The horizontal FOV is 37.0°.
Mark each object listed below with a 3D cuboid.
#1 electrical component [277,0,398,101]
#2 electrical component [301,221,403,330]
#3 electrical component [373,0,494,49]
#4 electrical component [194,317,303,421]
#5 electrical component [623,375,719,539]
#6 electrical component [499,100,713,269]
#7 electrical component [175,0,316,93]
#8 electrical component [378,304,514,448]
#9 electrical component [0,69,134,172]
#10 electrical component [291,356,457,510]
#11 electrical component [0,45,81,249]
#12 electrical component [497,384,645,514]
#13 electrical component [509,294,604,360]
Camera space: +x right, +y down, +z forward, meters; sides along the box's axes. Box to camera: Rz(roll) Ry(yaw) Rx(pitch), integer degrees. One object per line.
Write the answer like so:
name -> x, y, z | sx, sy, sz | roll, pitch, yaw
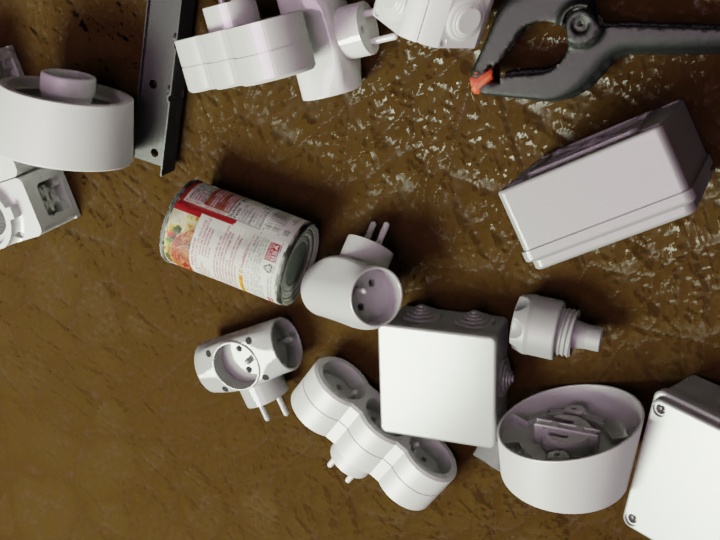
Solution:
electrical component -> -0.012, -0.162, 0.741 | 0.079, 0.043, 0.077 | -7, 106, 25
electrical component -> 0.000, 0.000, 0.788 | 0.043, 0.077, 0.079 | 29, 79, -28
electrical component -> 0.050, -0.179, 0.689 | 0.080, 0.080, 0.051 | 25, 122, 13
electrical component -> -0.082, 0.085, 0.863 | 0.077, 0.044, 0.079 | -19, 101, 27
electrical component -> 0.245, 0.143, 0.723 | 0.109, 0.056, 0.108 | 27, 120, 38
electrical component -> 0.156, -0.055, 0.674 | 0.109, 0.109, 0.056 | -22, 97, 28
electrical component -> -0.085, -0.166, 0.737 | 0.138, 0.052, 0.073 | 10, 118, 58
electrical component -> 0.064, 0.076, 0.796 | 0.100, 0.048, 0.099 | 6, 111, 21
electrical component -> -0.223, -0.118, 0.813 | 0.108, 0.108, 0.060 | 16, 109, 17
electrical component -> 0.002, 0.138, 0.844 | 0.138, 0.052, 0.073 | 40, 119, 5
electrical component -> -0.307, -0.095, 0.879 | 0.089, 0.062, 0.150 | -13, 104, 26
electrical component -> 0.146, 0.122, 0.753 | 0.099, 0.099, 0.064 | 9, 119, 20
electrical component -> 0.139, 0.042, 0.755 | 0.062, 0.043, 0.043 | 12, 113, 17
